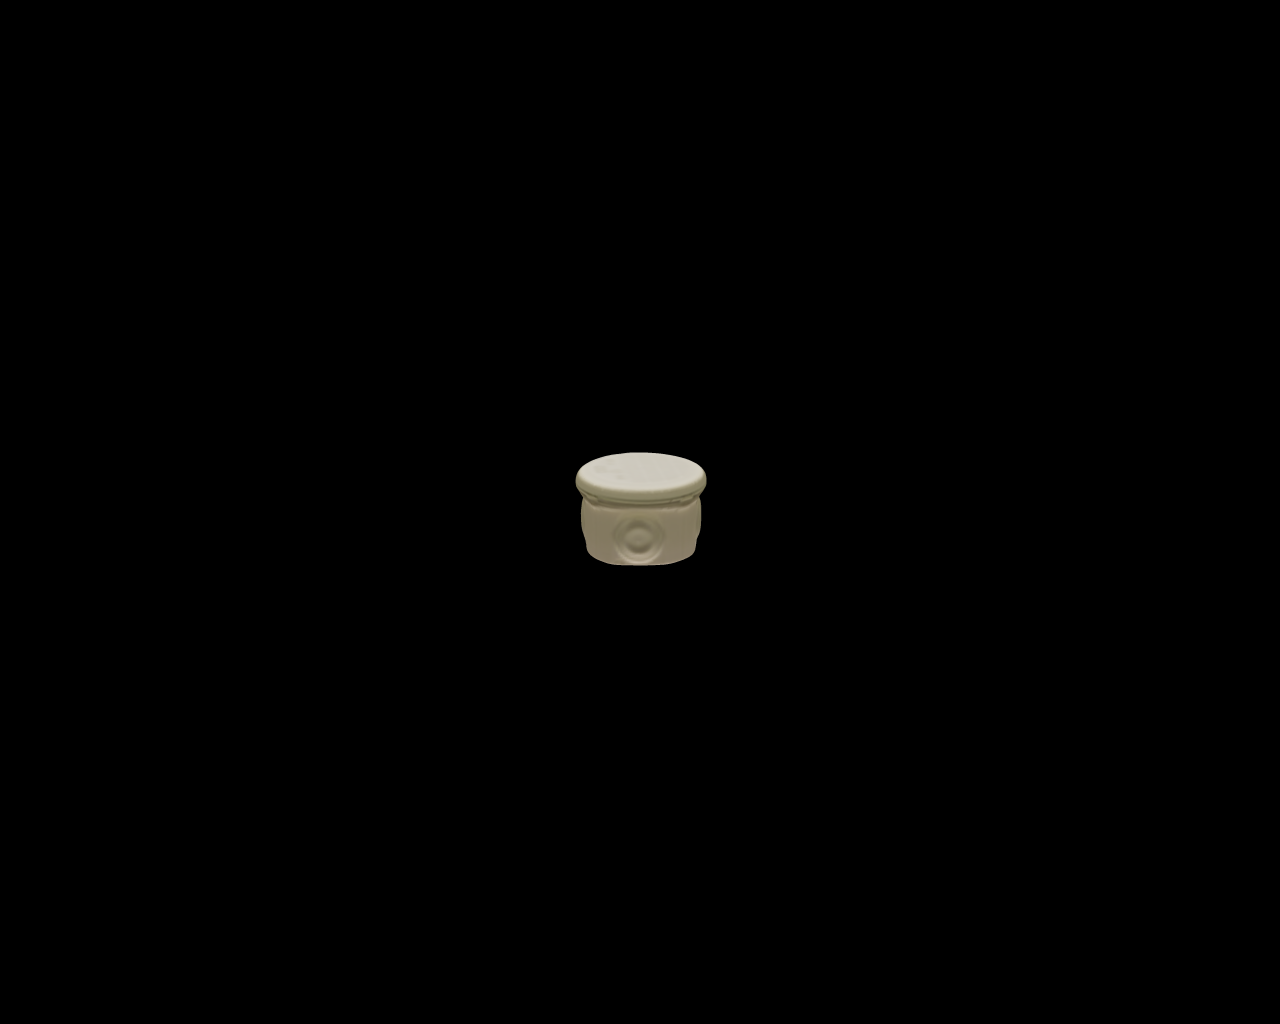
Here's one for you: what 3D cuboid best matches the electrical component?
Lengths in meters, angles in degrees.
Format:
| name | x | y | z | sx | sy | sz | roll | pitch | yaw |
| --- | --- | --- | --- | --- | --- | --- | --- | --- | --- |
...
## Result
| name | x | y | z | sx | sy | sz | roll | pitch | yaw |
| --- | --- | --- | --- | --- | --- | --- | --- | --- | --- |
| electrical component | 0.001 | -0.003 | 0.650 | 0.080 | 0.050 | 0.080 | 0 | 20 | 0 |
